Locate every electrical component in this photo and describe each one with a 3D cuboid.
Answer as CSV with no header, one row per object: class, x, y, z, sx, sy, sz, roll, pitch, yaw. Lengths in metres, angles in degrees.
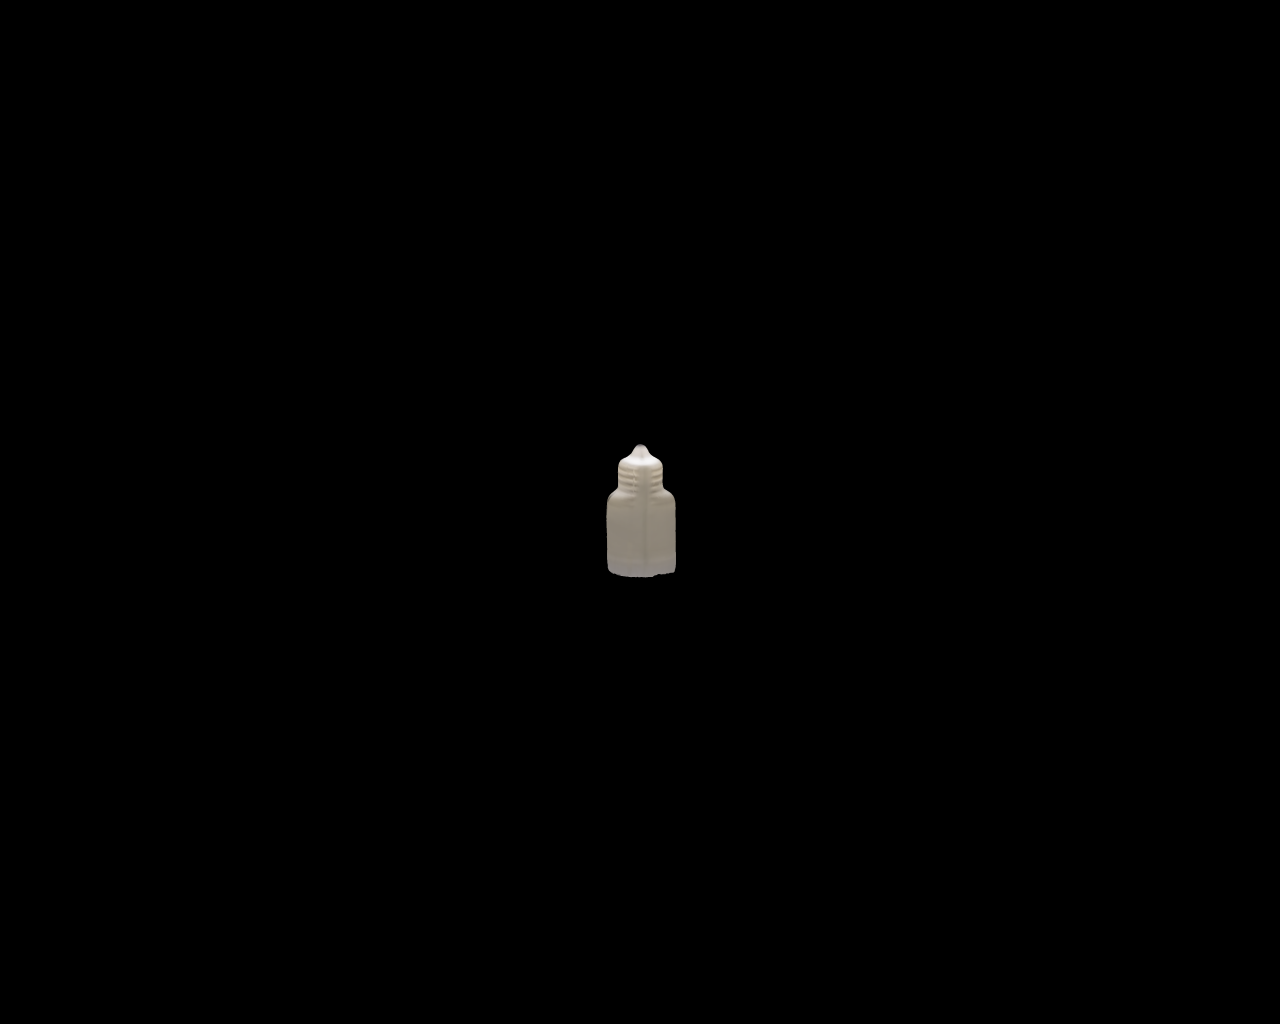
electrical component,0.001,-0.003,0.650,0.043,0.080,0.043,0,11,0
